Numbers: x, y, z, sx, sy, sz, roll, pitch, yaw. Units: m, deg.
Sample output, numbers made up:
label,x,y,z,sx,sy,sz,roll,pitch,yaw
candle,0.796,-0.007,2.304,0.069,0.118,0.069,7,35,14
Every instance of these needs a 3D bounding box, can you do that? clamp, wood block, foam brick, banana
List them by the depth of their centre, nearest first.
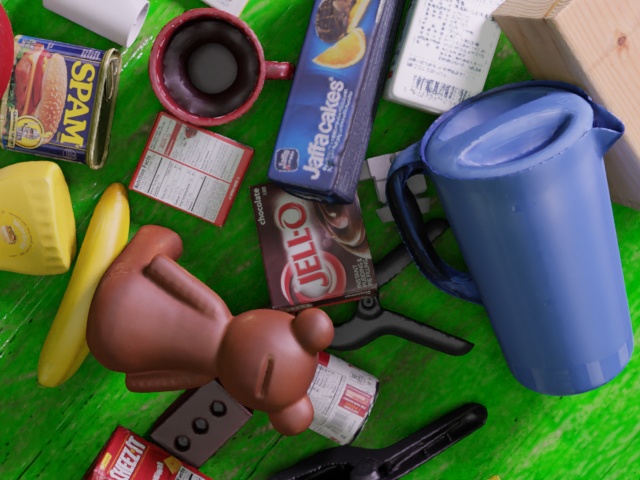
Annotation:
label,x,y,z,sx,sy,sz,roll,pitch,yaw
wood block,0.241,-0.125,0.849,0.091,0.090,0.206,-42,115,-7
banana,-0.203,0.047,0.909,0.037,0.070,0.198,20,96,-35
clamp,0.050,0.203,0.922,0.210,0.164,0.036,-9,115,22
clamp,0.047,0.043,0.930,0.171,0.039,0.120,-1,81,0
foam brick,-0.103,0.156,0.934,0.053,0.051,0.078,45,95,-6

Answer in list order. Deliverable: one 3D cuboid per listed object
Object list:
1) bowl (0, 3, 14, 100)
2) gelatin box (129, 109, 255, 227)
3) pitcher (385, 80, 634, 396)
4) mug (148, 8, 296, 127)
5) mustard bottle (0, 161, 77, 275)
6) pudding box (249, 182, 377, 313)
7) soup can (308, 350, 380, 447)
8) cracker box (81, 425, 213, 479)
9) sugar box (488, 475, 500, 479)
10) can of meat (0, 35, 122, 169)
label,x,y,z,sx,sy,sz,roll,pitch,yaw
bowl,-0.296,-0.151,0.867,0.162,0.055,0.162,-2,86,42
gelatin box,-0.110,-0.062,0.918,0.089,0.030,0.073,23,98,-4
pitcher,0.165,0.007,0.854,0.144,0.149,0.243,-34,123,-18
mug,-0.078,-0.141,0.882,0.117,0.081,0.093,-1,97,-1
mustard bottle,-0.309,-0.014,0.902,0.191,0.058,0.096,-3,120,3
pudding box,-0.006,0.001,0.905,0.090,0.039,0.113,-12,73,0
soup can,-0.008,0.128,0.924,0.102,0.068,0.068,27,96,-5
cracker box,-0.127,0.283,0.916,0.213,0.072,0.164,32,117,-6
sugar box,0.105,0.295,0.955,0.176,0.048,0.093,-28,105,5
can of meat,-0.219,-0.117,0.896,0.084,0.057,0.102,11,96,0
